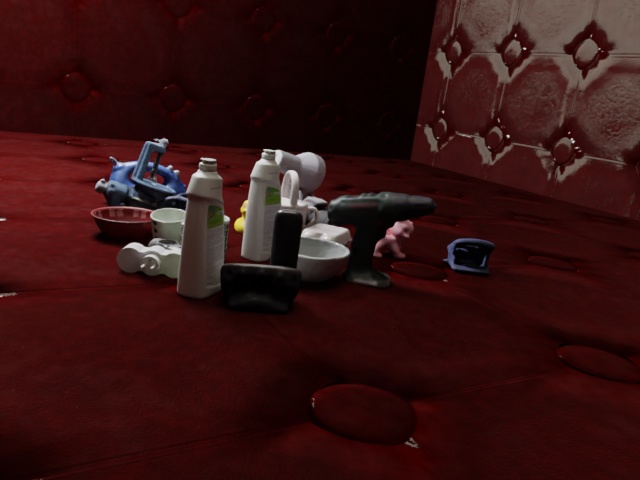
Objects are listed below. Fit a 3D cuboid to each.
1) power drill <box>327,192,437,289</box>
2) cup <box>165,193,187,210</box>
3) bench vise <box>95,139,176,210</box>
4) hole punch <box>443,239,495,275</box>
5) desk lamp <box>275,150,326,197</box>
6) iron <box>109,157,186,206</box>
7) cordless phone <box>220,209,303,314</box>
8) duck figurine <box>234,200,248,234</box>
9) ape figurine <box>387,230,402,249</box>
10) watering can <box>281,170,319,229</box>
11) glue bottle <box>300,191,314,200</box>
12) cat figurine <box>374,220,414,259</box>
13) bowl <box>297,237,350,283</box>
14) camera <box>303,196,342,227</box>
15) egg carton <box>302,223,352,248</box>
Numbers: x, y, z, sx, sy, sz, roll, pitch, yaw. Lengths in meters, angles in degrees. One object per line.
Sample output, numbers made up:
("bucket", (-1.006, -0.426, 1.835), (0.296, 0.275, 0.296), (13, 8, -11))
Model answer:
("power drill", (0.124, -0.007, 1.244), (0.229, 0.208, 0.076), (11, 15, 13))
("cup", (-0.338, -0.067, 1.464), (0.118, 0.095, 0.091), (1, 16, -26))
("bench vise", (-0.465, -0.157, 1.493), (0.121, 0.220, 0.208), (20, 19, 39))
("hole punch", (0.381, 0.032, 1.465), (0.108, 0.091, 0.101), (7, 14, -2))
("desk lamp", (-0.091, -0.163, 1.726), (0.117, 0.213, 0.204), (21, 19, 41))
("iron", (-0.492, -0.164, 1.664), (0.259, 0.141, 0.118), (0, 16, -28))
("cordless phone", (-0.102, 0.030, 1.032), (0.148, 0.185, 0.094), (5, 15, -12))
("duck figurine", (-0.191, -0.067, 1.558), (0.077, 0.086, 0.104), (9, 15, 7))
("ape figurine", (0.201, -0.027, 1.596), (0.076, 0.092, 0.078), (13, 16, 21))
("watering can", (-0.088, -0.078, 1.437), (0.173, 0.194, 0.100), (-5, 19, -40))
("glue bottle", (-0.045, -0.164, 1.832), (0.037, 0.173, 0.078), (15, 16, 26))
("cat figurine", (0.191, -0.015, 1.492), (0.128, 0.118, 0.067), (2, 15, -20))
("bowl", (-0.022, 0.048, 1.226), (0.167, 0.075, 0.167), (7, 14, -2))
("camera", (-0.015, -0.062, 1.601), (0.144, 0.101, 0.136), (-5, 19, -39))
("egg carton", (0.013, 0.005, 1.419), (0.107, 0.069, 0.151), (12, 15, 18))
